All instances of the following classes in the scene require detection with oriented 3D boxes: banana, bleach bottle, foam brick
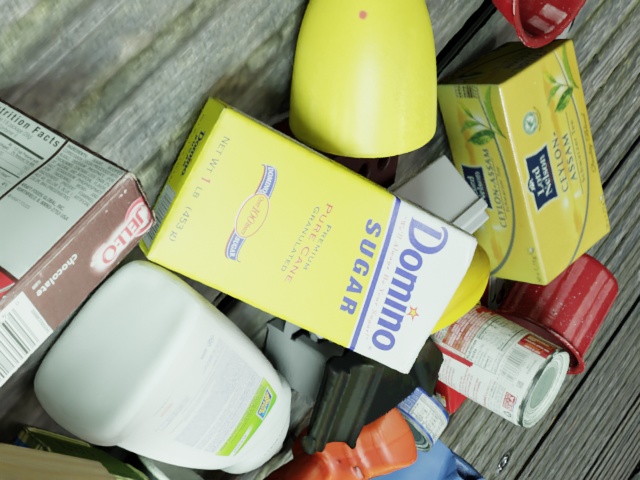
[{"bbox_3d":[0.092,0.027,0.777,0.037,0.070,0.197,68,21,-8],"label":"banana"},{"bbox_3d":[-0.076,0.104,0.669,0.102,0.068,0.250,-54,154,-11],"label":"bleach bottle"},{"bbox_3d":[0.008,-0.052,0.675,0.078,0.051,0.053,-35,143,-41],"label":"foam brick"}]

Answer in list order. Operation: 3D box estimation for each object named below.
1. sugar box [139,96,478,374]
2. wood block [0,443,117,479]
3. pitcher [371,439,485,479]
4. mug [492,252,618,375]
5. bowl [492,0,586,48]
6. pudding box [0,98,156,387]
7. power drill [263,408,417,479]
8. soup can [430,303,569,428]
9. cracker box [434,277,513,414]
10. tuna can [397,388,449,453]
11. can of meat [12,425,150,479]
[{"bbox_3d":[-0.004,0.001,0.604,0.176,0.048,0.093,26,97,-21],"label":"sugar box"},{"bbox_3d":[-0.172,0.136,0.444,0.205,0.090,0.091,25,93,-46],"label":"wood block"},{"bbox_3d":[0.051,0.299,1.014,0.242,0.145,0.149,-50,139,-14],"label":"pitcher"},{"bbox_3d":[0.207,0.063,0.921,0.081,0.093,0.117,-56,136,-18],"label":"mug"},{"bbox_3d":[0.161,-0.224,0.771,0.161,0.055,0.162,-40,146,-35],"label":"bowl"},{"bbox_3d":[-0.138,0.002,0.435,0.113,0.090,0.039,-48,148,-23],"label":"pudding box"},{"bbox_3d":[-0.005,0.181,0.773,0.187,0.185,0.057,-24,92,-54],"label":"power drill"},{"bbox_3d":[0.129,0.090,0.816,0.068,0.102,0.068,-37,143,-36],"label":"soup can"},{"bbox_3d":[0.150,0.027,0.971,0.213,0.072,0.164,-46,147,-25],"label":"cracker box"},{"bbox_3d":[0.069,0.146,0.928,0.033,0.086,0.086,-52,151,-20],"label":"tuna can"},{"bbox_3d":[-0.149,0.158,0.598,0.084,0.058,0.102,-60,153,-6],"label":"can of meat"}]
